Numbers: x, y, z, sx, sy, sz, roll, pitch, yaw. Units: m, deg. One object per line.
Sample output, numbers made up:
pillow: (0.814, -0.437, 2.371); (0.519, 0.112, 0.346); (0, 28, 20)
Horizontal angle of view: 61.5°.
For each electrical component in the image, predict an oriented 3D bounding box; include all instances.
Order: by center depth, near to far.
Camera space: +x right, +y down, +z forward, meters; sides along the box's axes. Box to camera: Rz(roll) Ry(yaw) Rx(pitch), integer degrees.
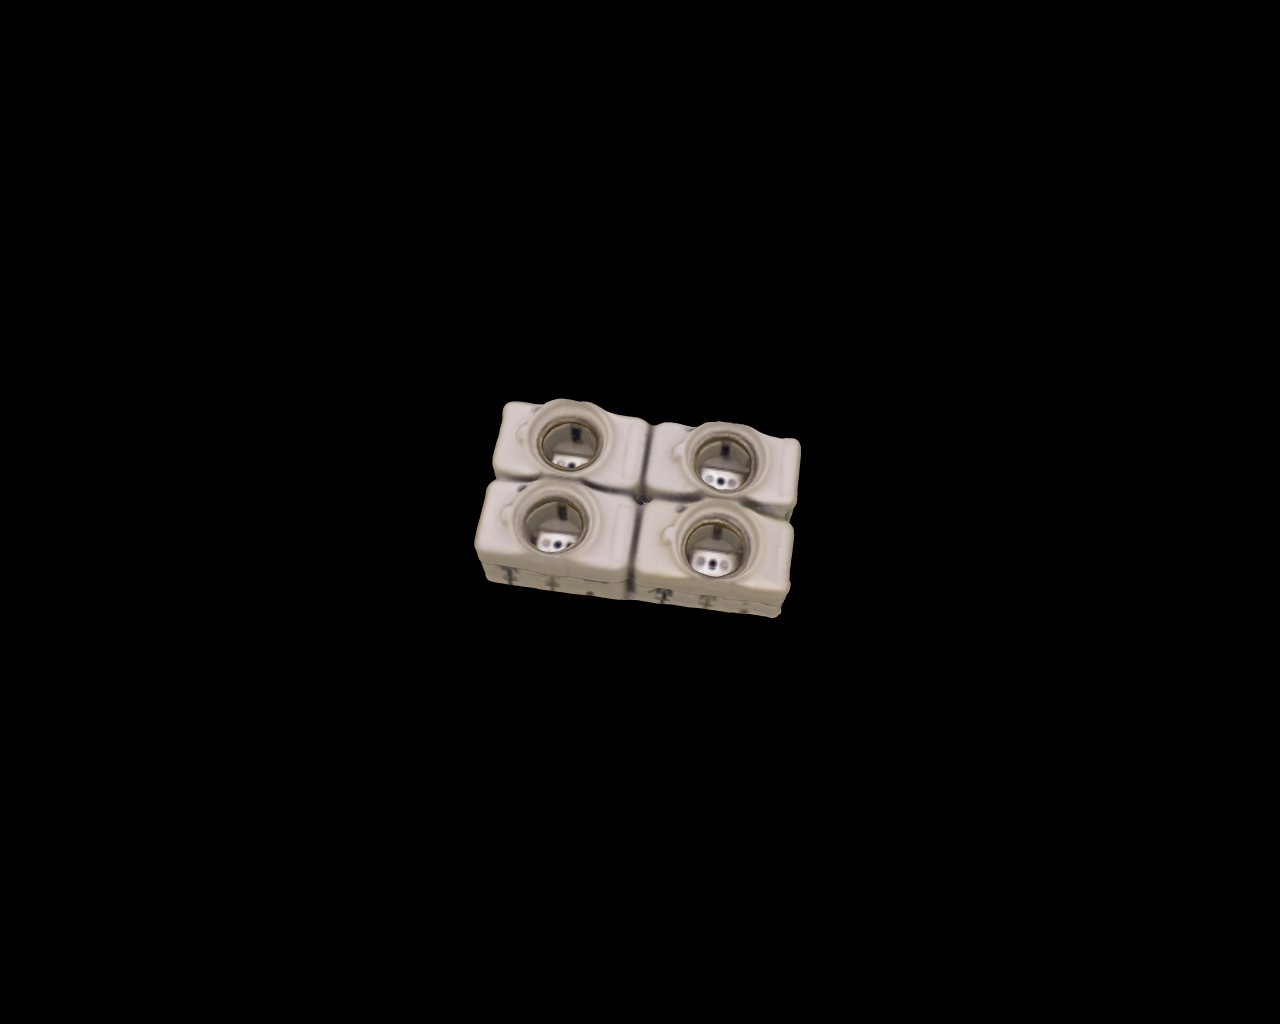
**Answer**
electrical component: (0.001, -0.003, 0.650); (0.186, 0.105, 0.060); (8, -23, 3)
